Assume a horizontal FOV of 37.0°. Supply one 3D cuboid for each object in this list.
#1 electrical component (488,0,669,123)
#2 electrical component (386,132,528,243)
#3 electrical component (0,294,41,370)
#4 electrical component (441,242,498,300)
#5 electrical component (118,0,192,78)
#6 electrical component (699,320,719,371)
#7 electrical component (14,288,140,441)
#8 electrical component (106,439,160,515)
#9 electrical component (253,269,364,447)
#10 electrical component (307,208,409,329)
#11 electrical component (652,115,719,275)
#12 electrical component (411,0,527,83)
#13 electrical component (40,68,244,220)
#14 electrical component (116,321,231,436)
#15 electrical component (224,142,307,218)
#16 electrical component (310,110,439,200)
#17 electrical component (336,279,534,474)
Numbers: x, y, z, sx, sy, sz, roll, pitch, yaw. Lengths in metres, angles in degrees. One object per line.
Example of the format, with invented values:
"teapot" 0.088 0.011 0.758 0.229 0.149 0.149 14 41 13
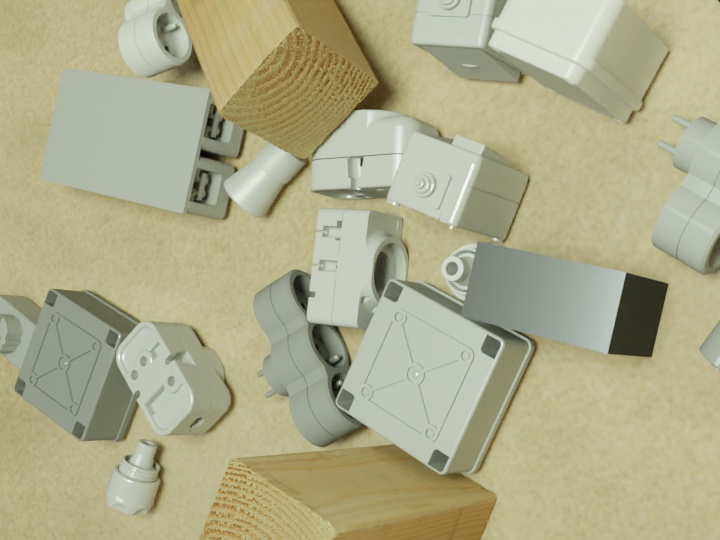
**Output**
"electrical component" 0.145 -0.147 0.713 0.078 0.113 0.057 33 100 32
"electrical component" 0.069 -0.063 0.764 0.062 0.096 0.061 26 99 33
"electrical component" -0.335 0.061 1.030 0.083 0.076 0.047 31 102 32
"electrical component" 0.080 0.002 0.769 0.048 0.062 0.048 -4 83 33
"electrical component" -0.182 -0.227 0.951 0.074 0.052 0.138 -13 50 32
"electrical component" 0.243 0.036 0.671 0.044 0.044 0.065 41 112 30
"electrical component" -0.250 0.086 0.982 0.109 0.056 0.108 27 99 33
"electrical component" -0.196 0.180 0.944 0.043 0.043 0.062 24 97 33
"electrical component" -0.052 0.076 0.855 0.074 0.052 0.138 -32 68 27
"electrical component" 0.000 0.000 0.830 0.056 0.050 0.089 5 87 34
"electrical component" 0.226 -0.074 0.687 0.074 0.052 0.138 36 104 31
"electrical component" 0.081 -0.174 0.768 0.062 0.096 0.061 12 91 34
"electrical component" -0.194 -0.114 0.965 0.186 0.060 0.105 14 92 34
"electrical component" -0.156 0.092 0.917 0.053 0.059 0.095 -46 63 21
"electrical component" -0.076 -0.081 0.896 0.065 0.044 0.044 -45 63 16
"electrical component" 0.011 -0.088 0.830 0.095 0.054 0.059 0 85 34
"electrical component" 0.053 0.076 0.782 0.109 0.056 0.108 29 101 32
